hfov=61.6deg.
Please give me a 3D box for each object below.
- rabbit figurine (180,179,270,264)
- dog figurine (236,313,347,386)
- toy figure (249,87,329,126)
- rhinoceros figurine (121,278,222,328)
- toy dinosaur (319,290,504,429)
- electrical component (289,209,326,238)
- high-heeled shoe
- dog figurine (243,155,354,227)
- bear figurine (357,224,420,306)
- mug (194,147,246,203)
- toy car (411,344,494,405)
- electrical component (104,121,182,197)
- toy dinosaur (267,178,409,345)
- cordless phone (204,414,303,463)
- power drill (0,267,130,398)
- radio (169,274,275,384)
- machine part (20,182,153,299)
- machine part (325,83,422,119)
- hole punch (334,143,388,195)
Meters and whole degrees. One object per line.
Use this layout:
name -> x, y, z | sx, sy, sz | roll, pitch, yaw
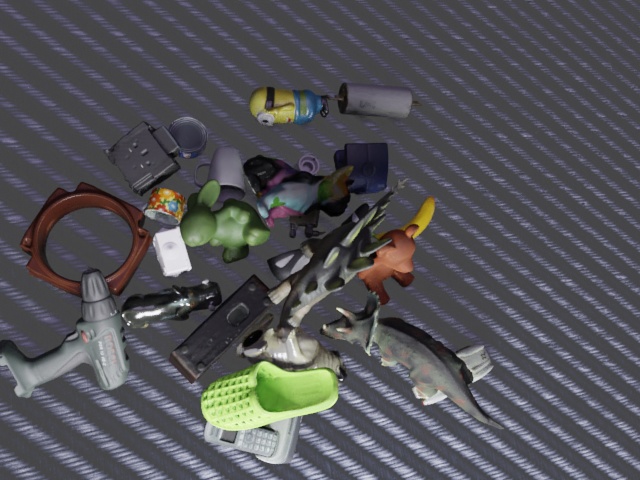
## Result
rabbit figurine -> -0.205, -0.040, 1.074 | 0.170, 0.121, 0.159 | -3, 69, -52
dog figurine -> -0.055, 0.248, 1.096 | 0.190, 0.172, 0.121 | 58, 27, -21
toy figure -> -0.073, -0.309, 1.239 | 0.180, 0.082, 0.089 | -9, 66, -13
rhinoceros figurine -> -0.288, 0.120, 1.046 | 0.190, 0.112, 0.073 | -10, 77, -10
toy dinosaur -> 0.196, 0.233, 1.080 | 0.405, 0.192, 0.131 | 28, 80, 24
electrical component -> -0.026, -0.051, 1.204 | 0.078, 0.045, 0.102 | -2, 71, 13
high-heeled shoe -> -0.002, -0.004, 1.170 | 0.145, 0.086, 0.248 | 32, 77, -10
dog figurine -> -0.037, -0.122, 1.151 | 0.219, 0.108, 0.191 | -21, 69, -4
bear figurine -> 0.160, 0.051, 1.146 | 0.120, 0.196, 0.132 | -35, 88, -24
mug -> -0.215, -0.145, 1.159 | 0.110, 0.080, 0.107 | 2, 64, -9
toy car -> 0.293, 0.296, 1.193 | 0.202, 0.056, 0.073 | -21, 82, -20
electrical component -> -0.358, -0.174, 1.114 | 0.134, 0.058, 0.115 | -38, 90, -3
toy dinosaur -> 0.044, 0.024, 1.039 | 0.105, 0.198, 0.471 | 47, 46, -13
cordless phone -> -0.126, 0.348, 1.055 | 0.184, 0.088, 0.146 | 10, 72, 7
power drill -> -0.459, 0.180, 0.968 | 0.207, 0.086, 0.231 | -21, 110, -17
radio -> -0.186, 0.172, 1.049 | 0.073, 0.131, 0.229 | 44, 68, 1
machine part -> -0.449, 0.005, 1.043 | 0.201, 0.087, 0.201 | 27, 69, -7
machine part -> 0.134, -0.338, 1.305 | 0.243, 0.079, 0.079 | 0, 76, -17
hole punch -> 0.100, -0.167, 1.247 | 0.142, 0.092, 0.115 | -5, 81, -21
